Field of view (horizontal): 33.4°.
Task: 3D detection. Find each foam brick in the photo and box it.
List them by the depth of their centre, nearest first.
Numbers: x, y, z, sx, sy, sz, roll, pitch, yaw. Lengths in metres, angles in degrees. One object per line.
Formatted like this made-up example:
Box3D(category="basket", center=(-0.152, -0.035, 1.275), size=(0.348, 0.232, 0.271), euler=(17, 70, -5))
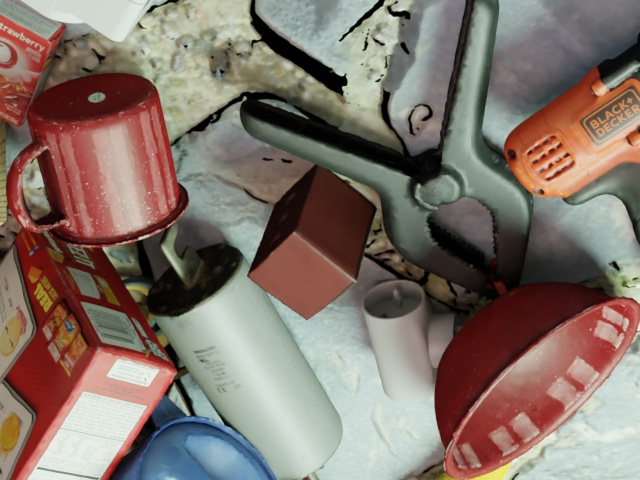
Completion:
Box3D(category="foam brick", center=(-0.004, 0.001, 0.679), size=(0.051, 0.078, 0.053), euler=(37, 127, -15))

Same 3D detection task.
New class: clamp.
Box3D(category="clamp", center=(0.060, -0.039, 0.653), size=(0.165, 0.036, 0.210), euler=(-18, 123, 17))

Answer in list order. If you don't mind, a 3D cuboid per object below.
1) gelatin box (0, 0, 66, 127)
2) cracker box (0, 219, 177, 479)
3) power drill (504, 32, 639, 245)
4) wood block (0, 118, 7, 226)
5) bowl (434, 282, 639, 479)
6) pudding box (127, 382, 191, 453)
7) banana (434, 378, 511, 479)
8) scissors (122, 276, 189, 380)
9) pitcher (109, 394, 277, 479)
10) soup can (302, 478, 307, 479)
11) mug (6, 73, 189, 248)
Box3D(category="gelatin box", center=(-0.214, -0.124, 0.673), size=(0.089, 0.030, 0.073), euler=(28, 128, -7))
Box3D(category="cracker box", center=(-0.199, 0.118, 0.717), size=(0.072, 0.164, 0.214), euler=(23, 106, -40))
Box3D(category="power drill", center=(0.221, -0.033, 0.577), size=(0.185, 0.057, 0.187), euler=(-35, 94, 26))
Box3D(category="wood block", center=(-0.309, -0.013, 0.729), size=(0.206, 0.091, 0.090), euler=(-33, 143, 32))
Box3D(category="bowl", center=(0.127, 0.079, 0.684), size=(0.055, 0.161, 0.162), euler=(49, 137, 31))
Box3D(category="pudding box", center=(-0.144, 0.166, 0.868), size=(0.090, 0.039, 0.113), euler=(-3, 126, 18))
Box3D(category="banana", center=(0.105, 0.169, 0.803), size=(0.069, 0.037, 0.198), euler=(28, 129, -6))
Box3D(category="scissors", center=(-0.176, 0.094, 0.806), size=(0.202, 0.016, 0.096), euler=(-24, 109, 11))
Box3D(category="pitcher", center=(-0.149, 0.223, 0.756), size=(0.145, 0.149, 0.243), euler=(38, 125, -26))
Box3D(category="soup can", center=(-0.055, 0.212, 0.839), size=(0.102, 0.068, 0.069), euler=(19, 133, -27))
Box3D(category="mug", center=(-0.143, -0.048, 0.662), size=(0.093, 0.117, 0.081), euler=(23, 132, 41))
